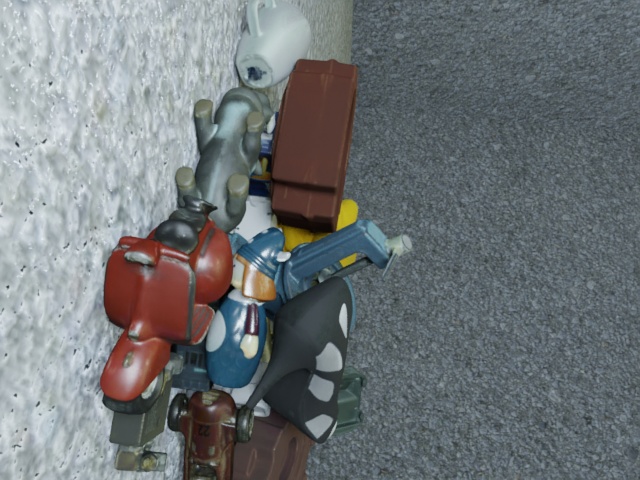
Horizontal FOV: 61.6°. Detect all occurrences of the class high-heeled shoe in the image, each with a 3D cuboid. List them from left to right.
[{"bbox_3d":[0.002,0.127,0.565,0.145,0.086,0.248,-53,155,-8],"label":"high-heeled shoe"}]

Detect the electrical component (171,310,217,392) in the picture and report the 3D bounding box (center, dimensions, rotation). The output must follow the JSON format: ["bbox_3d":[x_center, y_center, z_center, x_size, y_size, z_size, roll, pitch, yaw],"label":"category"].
[{"bbox_3d":[-0.129,0.112,0.548,0.119,0.048,0.074,39,57,-87],"label":"electrical component"}]

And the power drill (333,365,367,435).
[{"bbox_3d":[-0.003,0.232,0.897,0.207,0.086,0.231,-137,-131,-63],"label":"power drill"}]

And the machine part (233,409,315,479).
[{"bbox_3d":[-0.057,0.279,0.690,0.179,0.056,0.179,9,90,-71],"label":"machine part"}]

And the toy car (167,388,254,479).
[{"bbox_3d":[-0.122,0.255,0.582,0.053,0.089,0.202,-66,163,-74],"label":"toy car"}]

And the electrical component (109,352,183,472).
[{"bbox_3d":[-0.141,0.143,0.445,0.078,0.045,0.102,75,22,-74],"label":"electrical component"}]

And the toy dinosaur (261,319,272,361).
[{"bbox_3d":[-0.099,0.243,0.788,0.198,0.105,0.470,-48,140,-76],"label":"toy dinosaur"}]

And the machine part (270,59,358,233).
[{"bbox_3d":[-0.006,-0.117,0.707,0.201,0.087,0.201,70,27,-83],"label":"machine part"}]

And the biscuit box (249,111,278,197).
[{"bbox_3d":[-0.079,-0.111,0.753,0.202,0.063,0.059,79,20,-76],"label":"biscuit box"}]

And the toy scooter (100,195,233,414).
[{"bbox_3d":[-0.114,0.027,0.405,0.184,0.075,0.135,-74,177,-49],"label":"toy scooter"}]

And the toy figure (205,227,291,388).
[{"bbox_3d":[-0.069,0.061,0.508,0.057,0.064,0.154,4,101,-59],"label":"toy figure"}]

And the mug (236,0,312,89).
[{"bbox_3d":[-0.064,-0.247,0.671,0.109,0.081,0.107,78,24,-48],"label":"mug"}]

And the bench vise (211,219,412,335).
[{"bbox_3d":[-0.016,0.032,0.602,0.223,0.241,0.129,49,36,-20],"label":"bench vise"}]

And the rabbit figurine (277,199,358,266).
[{"bbox_3d":[-0.002,-0.003,0.848,0.121,0.173,0.162,33,88,-44],"label":"rabbit figurine"}]

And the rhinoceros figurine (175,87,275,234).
[{"bbox_3d":[-0.090,-0.091,0.568,0.112,0.073,0.190,87,11,-58],"label":"rhinoceros figurine"}]
